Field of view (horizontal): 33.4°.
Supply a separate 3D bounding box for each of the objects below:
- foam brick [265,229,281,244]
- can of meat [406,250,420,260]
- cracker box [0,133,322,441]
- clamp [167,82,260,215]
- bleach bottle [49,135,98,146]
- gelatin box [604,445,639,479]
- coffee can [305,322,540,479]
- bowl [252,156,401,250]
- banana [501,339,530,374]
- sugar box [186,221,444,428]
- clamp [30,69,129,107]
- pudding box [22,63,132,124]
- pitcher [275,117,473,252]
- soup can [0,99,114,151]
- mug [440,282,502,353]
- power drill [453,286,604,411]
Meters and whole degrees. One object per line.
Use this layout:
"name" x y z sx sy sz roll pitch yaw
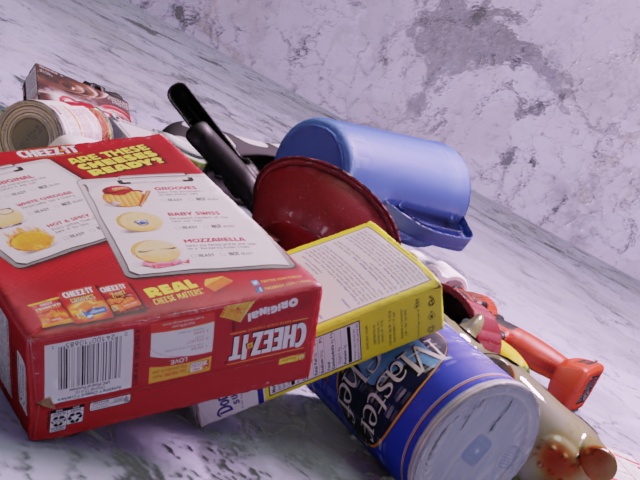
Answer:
"foam brick" -0.085 0.002 0.949 0.078 0.051 0.053 33 11 18
"can of meat" 0.041 0.022 1.123 0.083 0.057 0.102 17 6 -43
"cracker box" -0.124 0.016 0.620 0.163 0.072 0.214 -10 32 -31
"clamp" -0.086 -0.072 1.107 0.209 0.036 0.165 51 4 -33
"bleach bottle" -0.118 0.011 0.811 0.102 0.068 0.251 13 21 -50
"gelatin box" 0.252 0.206 0.915 0.073 0.030 0.089 24 12 -17
"coffee can" 0.064 0.104 0.726 0.102 0.103 0.140 19 15 -41
"bowl" -0.007 0.001 1.004 0.162 0.162 0.055 30 52 8
"banana" 0.137 0.084 1.035 0.198 0.037 0.069 37 -22 36
"sugar box" -0.018 0.050 0.683 0.176 0.048 0.093 -21 35 -20
"clamp" -0.264 -0.165 1.258 0.120 0.039 0.172 9 14 -36
"pudding box" -0.250 -0.127 1.107 0.113 0.039 0.090 20 30 -30
"pitcher" 0.066 -0.061 1.211 0.149 0.145 0.242 -5 -8 36
"soup can" -0.237 -0.091 0.955 0.068 0.068 0.102 30 12 8
"mug" 0.121 0.092 0.943 0.117 0.093 0.081 22 1 31
"power drill" 0.203 0.111 1.146 0.188 0.057 0.184 34 12 24
